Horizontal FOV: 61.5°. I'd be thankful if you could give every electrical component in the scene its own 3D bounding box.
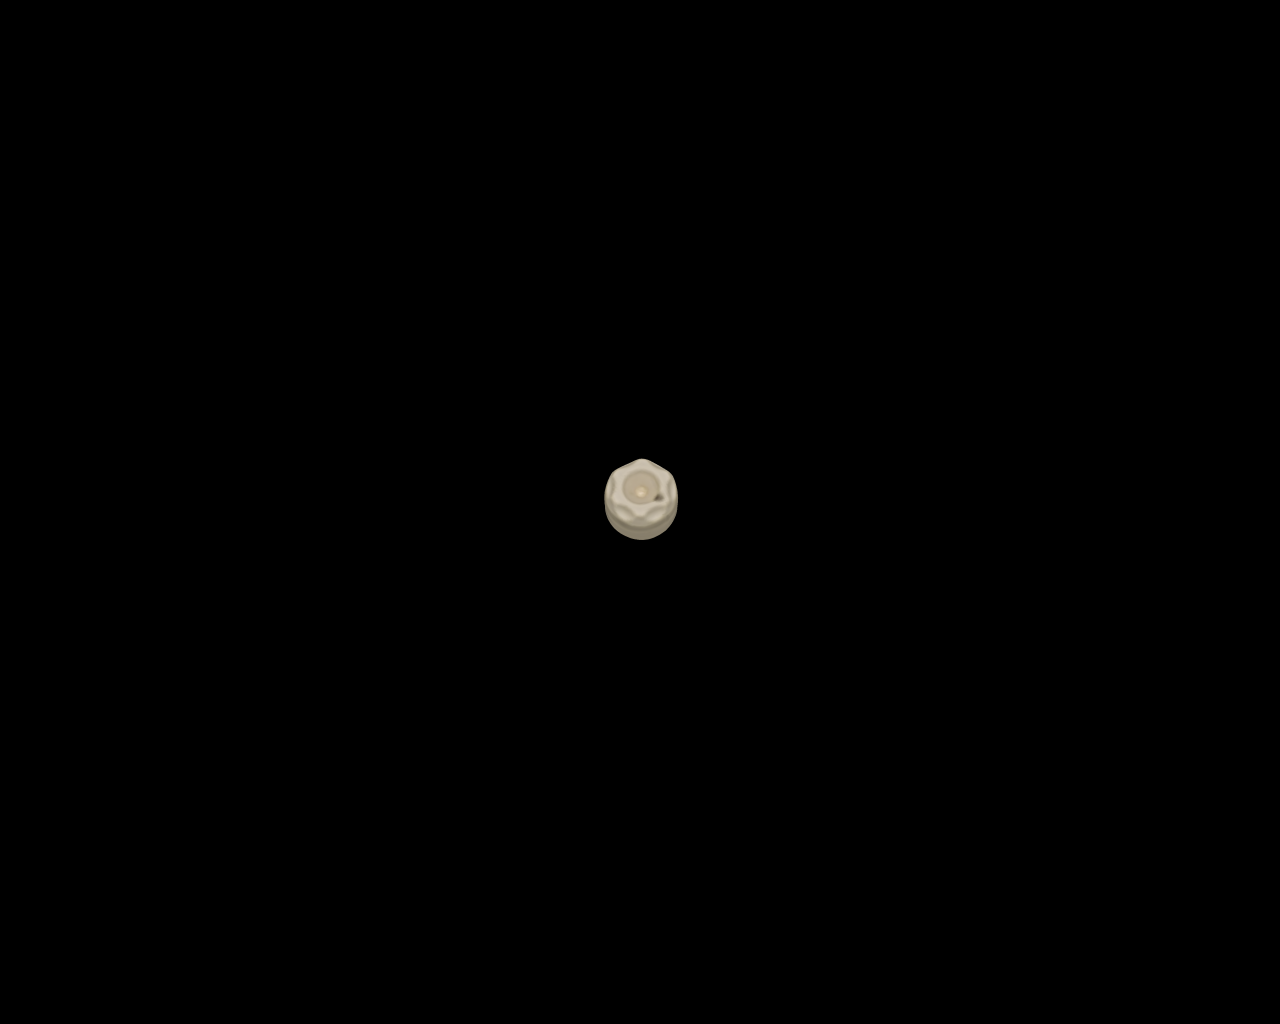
[{"bbox_3d":[0.001,-0.003,0.650,0.043,0.043,0.062,0,-24,0],"label":"electrical component"}]
